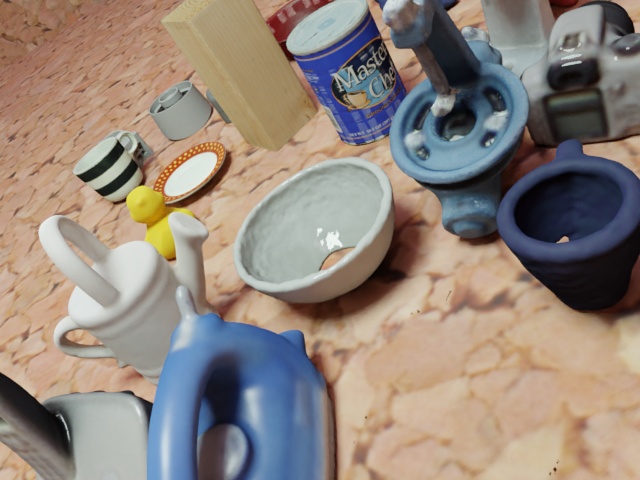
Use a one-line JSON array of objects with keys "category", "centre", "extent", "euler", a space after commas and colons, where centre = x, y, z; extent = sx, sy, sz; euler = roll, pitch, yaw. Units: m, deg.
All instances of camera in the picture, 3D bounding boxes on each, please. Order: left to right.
[{"category": "camera", "centre": [0.261, -0.169, 0.519], "extent": [0.142, 0.101, 0.137], "euler": [-2, 48, 35]}]

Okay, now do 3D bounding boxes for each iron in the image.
[{"category": "iron", "centre": [-0.069, 0.155, 0.385], "extent": [0.118, 0.142, 0.258], "euler": [-22, 39, 16]}]

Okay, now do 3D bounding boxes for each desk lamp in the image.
[{"category": "desk lamp", "centre": [0.192, -0.278, 0.595], "extent": [0.117, 0.214, 0.203], "euler": [9, 56, 43]}]

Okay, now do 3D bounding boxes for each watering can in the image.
[{"category": "watering can", "centre": [-0.182, 0.043, 0.548], "extent": [0.100, 0.195, 0.173], "euler": [19, 62, 47]}]

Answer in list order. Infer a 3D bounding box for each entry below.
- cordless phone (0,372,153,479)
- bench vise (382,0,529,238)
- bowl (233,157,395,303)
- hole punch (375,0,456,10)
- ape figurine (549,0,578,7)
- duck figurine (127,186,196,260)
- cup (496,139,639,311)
[{"category": "cordless phone", "centre": [-0.210, 0.151, 0.460], "extent": [0.147, 0.186, 0.094], "euler": [-13, 43, 26]}, {"category": "bench vise", "centre": [0.107, -0.137, 0.502], "extent": [0.121, 0.220, 0.207], "euler": [-21, 40, 18]}, {"category": "bowl", "centre": [0.005, 0.002, 0.550], "extent": [0.167, 0.075, 0.167], "euler": [-21, 40, 18]}, {"category": "hole punch", "centre": [0.132, -0.372, 0.842], "extent": [0.101, 0.091, 0.108], "euler": [-35, 37, 0]}, {"category": "ape figurine", "centre": [0.278, -0.336, 0.693], "extent": [0.078, 0.092, 0.076], "euler": [-42, 38, -9]}, {"category": "duck figurine", "centre": [-0.210, -0.029, 0.737], "extent": [0.077, 0.086, 0.104], "euler": [-40, 38, -6]}, {"category": "cup", "centre": [0.183, -0.005, 0.406], "extent": [0.091, 0.095, 0.118], "euler": [-8, 45, 31]}]
